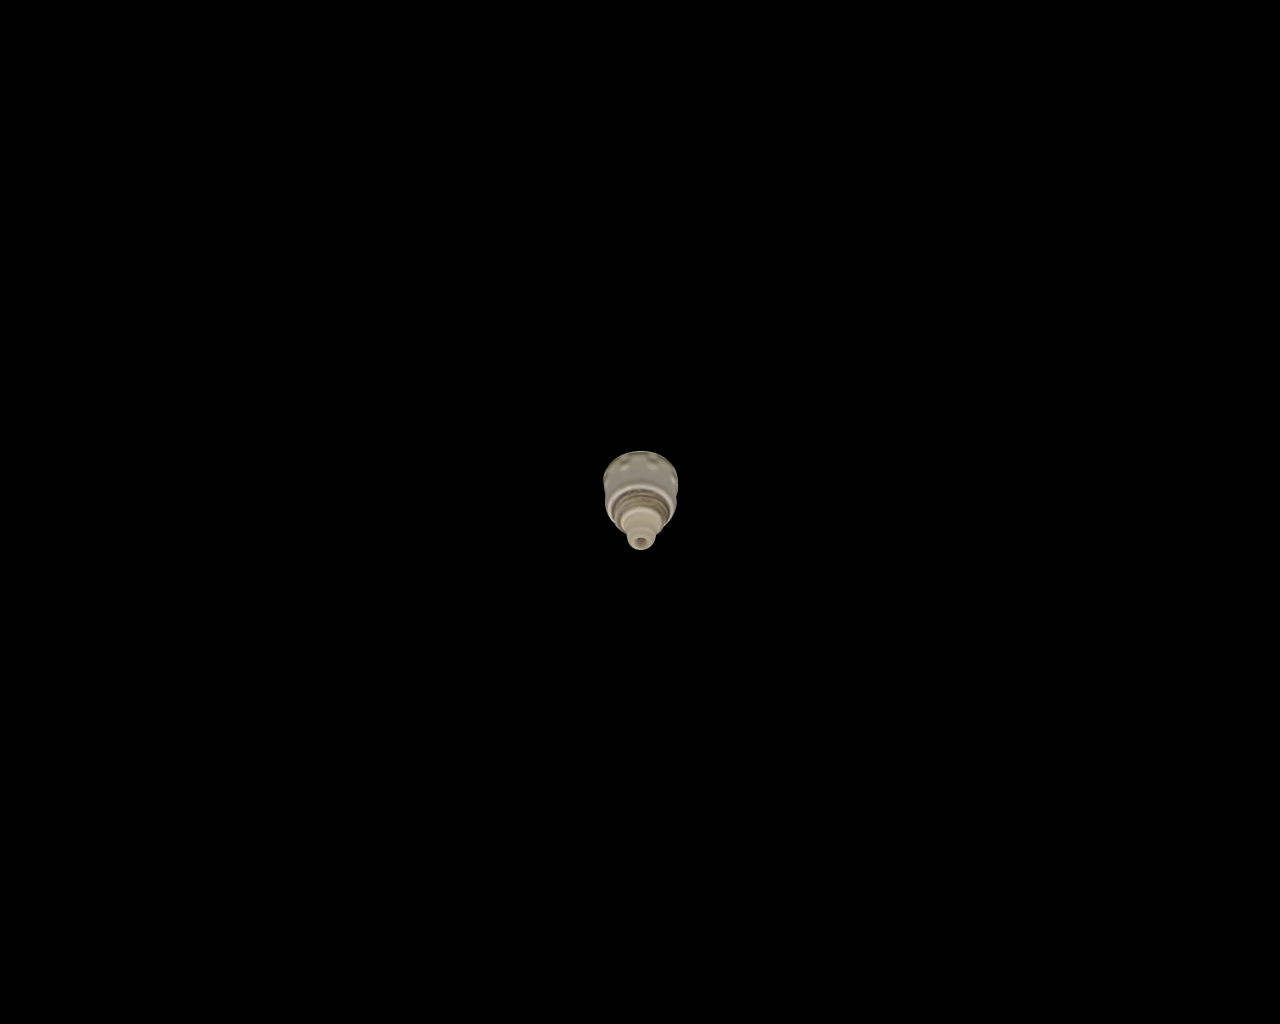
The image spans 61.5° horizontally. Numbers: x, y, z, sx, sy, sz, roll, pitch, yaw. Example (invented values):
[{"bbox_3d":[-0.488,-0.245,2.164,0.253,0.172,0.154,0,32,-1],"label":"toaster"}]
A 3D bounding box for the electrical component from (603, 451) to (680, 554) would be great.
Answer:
[{"bbox_3d":[0.001,-0.003,0.650,0.048,0.048,0.062,0,44,0],"label":"electrical component"}]
